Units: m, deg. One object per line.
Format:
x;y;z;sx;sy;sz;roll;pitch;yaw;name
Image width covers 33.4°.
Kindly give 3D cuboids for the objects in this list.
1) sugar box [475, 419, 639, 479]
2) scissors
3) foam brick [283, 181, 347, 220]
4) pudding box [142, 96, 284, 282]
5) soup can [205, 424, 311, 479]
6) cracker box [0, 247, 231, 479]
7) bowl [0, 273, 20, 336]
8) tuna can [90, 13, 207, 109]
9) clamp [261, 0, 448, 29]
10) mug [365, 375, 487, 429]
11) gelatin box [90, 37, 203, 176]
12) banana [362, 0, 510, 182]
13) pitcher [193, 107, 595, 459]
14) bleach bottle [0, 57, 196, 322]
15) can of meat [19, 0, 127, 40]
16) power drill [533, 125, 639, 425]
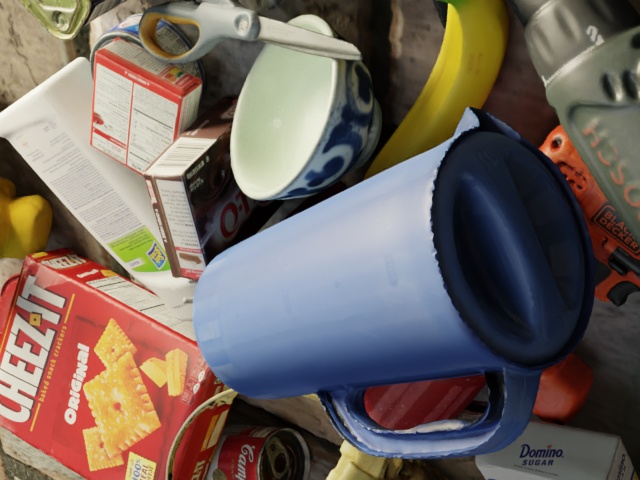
0.179;0.187;0.743;0.093;0.048;0.176;5;148;35;sugar box
-0.049;-0.155;0.674;0.202;0.016;0.096;4;96;43;scissors
-0.005;0.001;0.775;0.051;0.052;0.078;47;138;-4;foam brick
-0.072;-0.037;0.752;0.039;0.113;0.090;8;127;29;pudding box
-0.068;0.203;0.971;0.102;0.068;0.068;-5;119;41;soup can
-0.186;0.125;0.948;0.214;0.072;0.164;25;104;19;cracker box
-0.278;0.114;1.073;0.162;0.055;0.162;20;132;24;bowl
-0.127;-0.121;0.787;0.086;0.033;0.086;20;133;24;tuna can
0.023;-0.194;0.585;0.120;0.039;0.171;-5;124;-5;clamp
0.085;0.093;0.759;0.117;0.093;0.082;23;133;-8;mug
-0.125;-0.089;0.762;0.073;0.030;0.089;29;135;14;gelatin box
0.071;-0.092;0.637;0.198;0.069;0.037;105;149;-54;banana
0.031;0.039;0.639;0.243;0.149;0.145;-21;114;47;pitcher
-0.152;-0.021;0.866;0.103;0.068;0.250;-19;112;47;bleach bottle
-0.170;-0.198;0.723;0.102;0.083;0.058;46;137;-1;can of meat
0.179;0.039;0.662;0.184;0.057;0.188;41;135;10;power drill
